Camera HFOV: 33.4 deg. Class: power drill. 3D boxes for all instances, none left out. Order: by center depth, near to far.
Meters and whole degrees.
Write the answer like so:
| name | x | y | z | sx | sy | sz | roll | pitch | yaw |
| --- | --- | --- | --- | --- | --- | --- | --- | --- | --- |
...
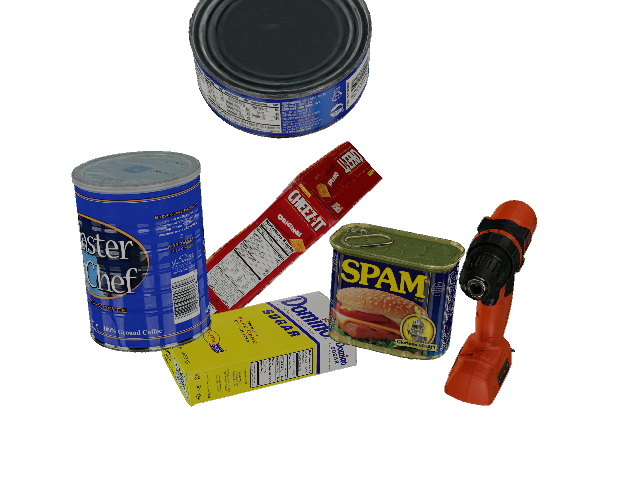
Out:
| name | x | y | z | sx | sy | sz | roll | pitch | yaw |
| --- | --- | --- | --- | --- | --- | --- | --- | --- | --- |
| power drill | 0.170 | 0.069 | 1.076 | 0.057 | 0.188 | 0.184 | 16 | 28 | 18 |

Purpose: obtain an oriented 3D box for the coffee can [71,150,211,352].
| name | x | y | z | sx | sy | sz | roll | pitch | yaw |
| --- | --- | --- | --- | --- | --- | --- | --- | --- | --- |
| coffee can | -0.145 | 0.007 | 0.877 | 0.103 | 0.140 | 0.103 | -2 | 20 | 1 |

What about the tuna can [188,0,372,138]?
| name | x | y | z | sx | sy | sz | roll | pitch | yaw |
| --- | --- | --- | --- | --- | --- | --- | --- | --- | --- |
| tuna can | -0.018 | -0.091 | 0.510 | 0.086 | 0.086 | 0.034 | 0 | -33 | 1 |

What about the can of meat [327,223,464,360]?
| name | x | y | z | sx | sy | sz | roll | pitch | yaw |
| --- | --- | --- | --- | --- | --- | --- | --- | --- | --- |
| can of meat | 0.056 | 0.041 | 0.835 | 0.102 | 0.084 | 0.057 | 12 | 24 | 20 |

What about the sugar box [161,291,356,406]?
| name | x | y | z | sx | sy | sz | roll | pitch | yaw |
| --- | --- | --- | --- | --- | --- | --- | --- | --- | --- |
| sugar box | -0.061 | 0.103 | 1.058 | 0.176 | 0.048 | 0.093 | -14 | 32 | -19 |

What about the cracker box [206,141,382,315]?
| name | x | y | z | sx | sy | sz | roll | pitch | yaw |
| --- | --- | --- | --- | --- | --- | --- | --- | --- | --- |
| cracker box | -0.045 | -0.011 | 1.250 | 0.214 | 0.072 | 0.164 | -42 | 1 | 29 |
